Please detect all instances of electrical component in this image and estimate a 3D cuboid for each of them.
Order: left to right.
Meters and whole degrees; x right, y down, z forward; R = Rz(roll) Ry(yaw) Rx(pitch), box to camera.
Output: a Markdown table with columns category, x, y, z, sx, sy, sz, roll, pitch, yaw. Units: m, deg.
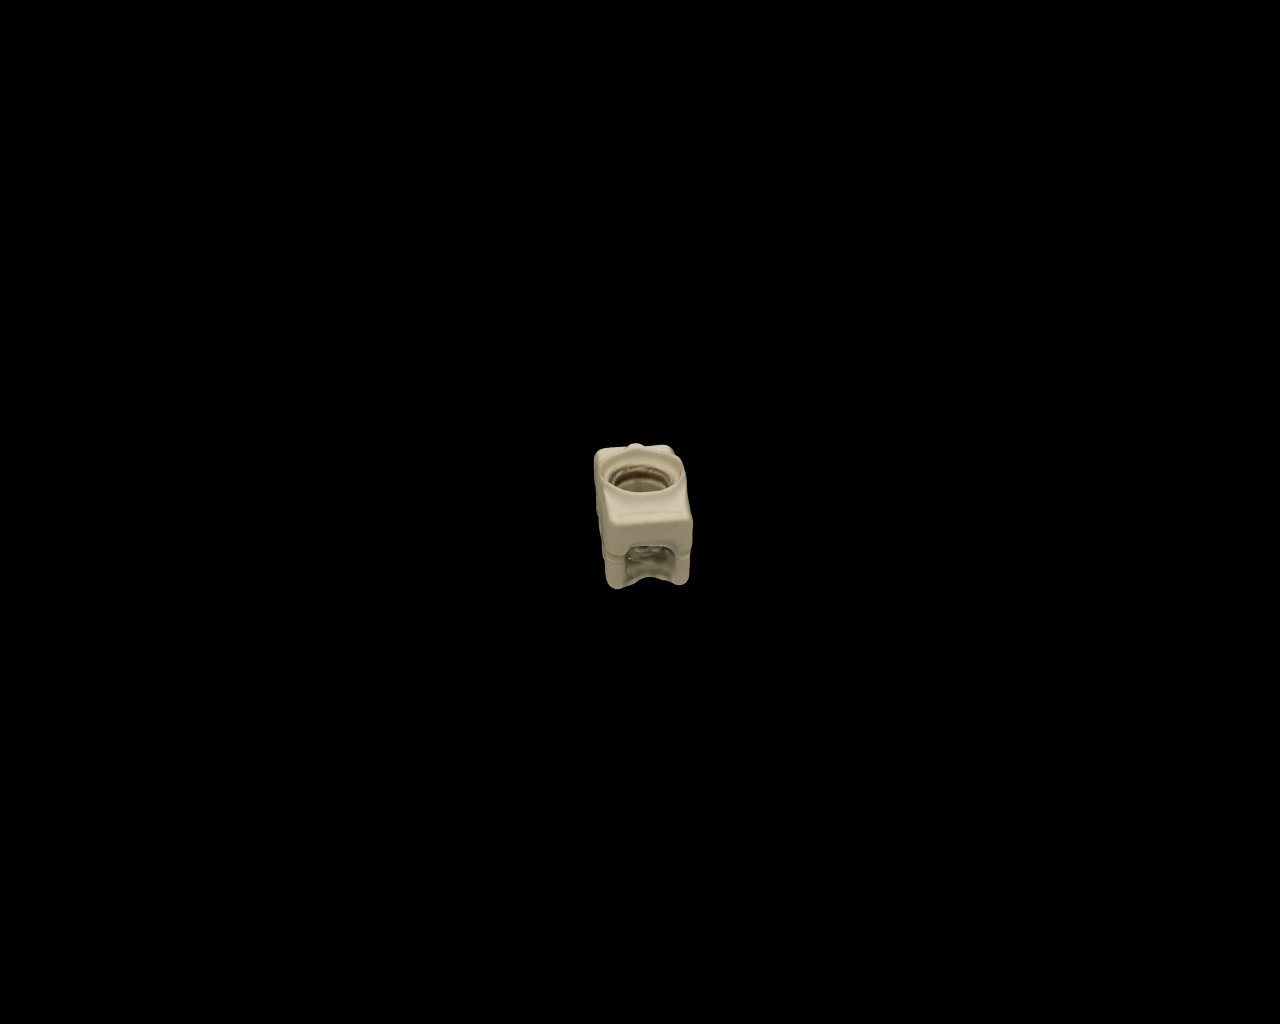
| category | x | y | z | sx | sy | sz | roll | pitch | yaw |
| --- | --- | --- | --- | --- | --- | --- | --- | --- | --- |
| electrical component | 0.001 | -0.003 | 0.650 | 0.050 | 0.055 | 0.090 | -3 | 34 | -5 |
